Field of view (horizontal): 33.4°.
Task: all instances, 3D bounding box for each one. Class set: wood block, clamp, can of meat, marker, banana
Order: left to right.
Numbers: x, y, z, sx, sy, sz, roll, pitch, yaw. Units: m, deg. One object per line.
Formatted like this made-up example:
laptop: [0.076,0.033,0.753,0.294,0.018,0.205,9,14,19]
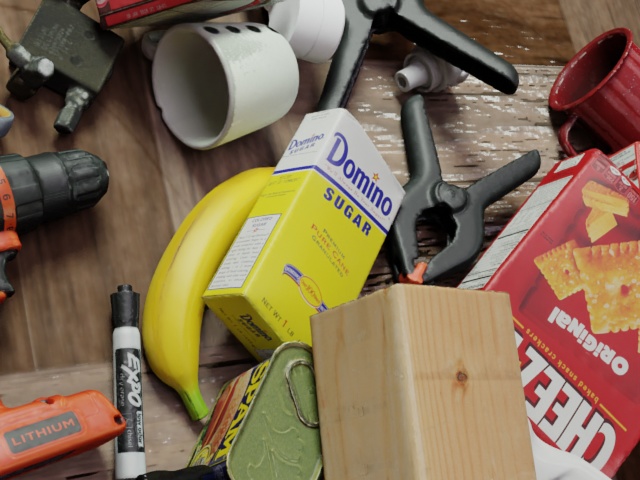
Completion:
marker: [-0.119,0.087,0.659,0.020,0.020,0.121,5,71,-29]
banana: [-0.074,0.018,0.713,0.069,0.037,0.197,47,51,-41]
can of meat: [-0.036,0.122,0.658,0.057,0.084,0.102,34,56,-14]
clamp: [0.057,-0.178,0.845,0.164,0.036,0.210,-10,67,-6]
wood block: [0.063,0.137,0.608,0.090,0.090,0.206,6,71,-35]
clamp: [0.107,-0.029,0.828,0.120,0.039,0.171,15,63,1]

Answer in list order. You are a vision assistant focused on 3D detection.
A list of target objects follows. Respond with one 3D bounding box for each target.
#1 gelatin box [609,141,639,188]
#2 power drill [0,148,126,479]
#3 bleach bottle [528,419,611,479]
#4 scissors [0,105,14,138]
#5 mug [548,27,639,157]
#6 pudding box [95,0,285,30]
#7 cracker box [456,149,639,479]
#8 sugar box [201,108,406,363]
gelatin box: [0.257,-0.029,0.904,0.030,0.073,0.089,14,63,-27]
power drill: [-0.183,0.040,0.624,0.184,0.057,0.188,-17,78,-34]
bleach bottle: [0.171,0.191,0.710,0.102,0.068,0.250,-46,102,-14]
scissors: [-0.277,-0.090,0.618,0.201,0.016,0.096,15,22,-27]
mug: [0.257,-0.116,0.940,0.081,0.093,0.117,39,81,-17]
pudding box: [-0.085,-0.172,0.728,0.113,0.090,0.039,-21,102,-57]
cracker box: [0.191,0.062,0.798,0.164,0.072,0.213,44,69,-7]
sugar box: [-0.005,0.001,0.733,0.093,0.048,0.176,52,51,-33]
